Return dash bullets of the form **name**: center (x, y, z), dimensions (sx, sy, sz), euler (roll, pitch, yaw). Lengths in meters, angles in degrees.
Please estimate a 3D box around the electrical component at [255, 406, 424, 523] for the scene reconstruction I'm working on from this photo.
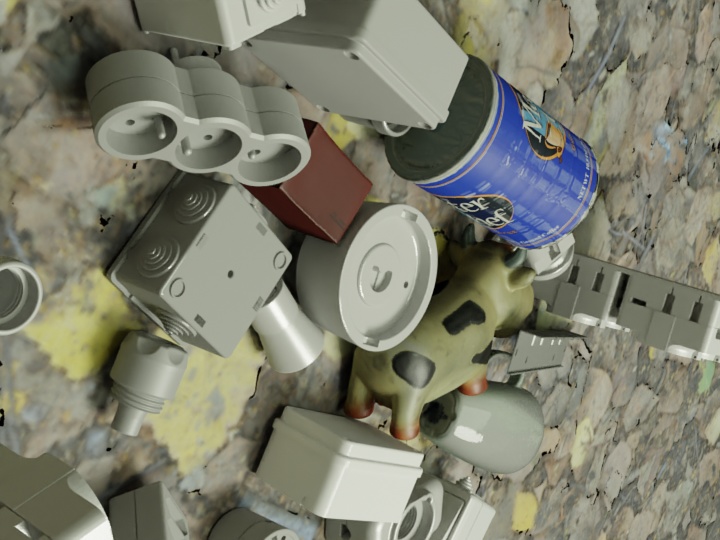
- **electrical component**: center (-0.013, 0.149, 0.822), dimensions (0.113, 0.078, 0.057), euler (21, 91, -52)

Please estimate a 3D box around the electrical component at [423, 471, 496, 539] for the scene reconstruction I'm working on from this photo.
- **electrical component**: center (0.073, 0.227, 0.970), dimensions (0.061, 0.062, 0.096), euler (41, 73, -50)

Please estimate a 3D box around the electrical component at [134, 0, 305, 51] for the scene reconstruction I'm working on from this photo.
- **electrical component**: center (-0.078, -0.165, 0.600), dimensions (0.062, 0.096, 0.061), euler (-35, 129, -36)

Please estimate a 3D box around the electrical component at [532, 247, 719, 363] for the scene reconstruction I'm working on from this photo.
- **electrical component**: center (0.265, 0.033, 1.019), dimensions (0.105, 0.186, 0.060), euler (10, 97, -51)

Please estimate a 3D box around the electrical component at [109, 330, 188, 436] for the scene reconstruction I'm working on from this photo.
- **electrical component**: center (-0.136, 0.072, 0.672), dimensions (0.043, 0.043, 0.062), euler (23, 89, -52)

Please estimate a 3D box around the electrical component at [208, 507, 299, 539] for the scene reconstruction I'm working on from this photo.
- **electrical component**: center (-0.080, 0.207, 0.791), dimensions (0.055, 0.047, 0.055), euler (-23, 122, -43)

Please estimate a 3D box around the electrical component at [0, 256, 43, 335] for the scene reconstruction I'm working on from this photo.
- **electrical component**: center (-0.198, 0.009, 0.569), dimensions (0.040, 0.046, 0.040), euler (-23, 122, -43)

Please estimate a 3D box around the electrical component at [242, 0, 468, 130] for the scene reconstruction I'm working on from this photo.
- **electrical component**: center (-0.005, -0.143, 0.687), dimensions (0.109, 0.109, 0.056), euler (34, 76, -51)

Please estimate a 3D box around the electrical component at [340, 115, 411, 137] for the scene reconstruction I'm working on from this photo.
- **electrical component**: center (0.012, -0.119, 0.767), dimensions (0.040, 0.046, 0.040), euler (-23, 122, -43)

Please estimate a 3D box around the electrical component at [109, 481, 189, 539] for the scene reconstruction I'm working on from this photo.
- **electrical component**: center (-0.151, 0.191, 0.687), dimensions (0.076, 0.083, 0.047), euler (-20, 129, 1)

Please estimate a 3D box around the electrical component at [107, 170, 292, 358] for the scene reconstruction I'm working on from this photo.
- **electrical component**: center (-0.098, -0.003, 0.684), dimensions (0.099, 0.048, 0.099), euler (-59, 141, -19)

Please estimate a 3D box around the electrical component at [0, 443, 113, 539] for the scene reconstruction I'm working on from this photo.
- **electrical component**: center (-0.184, 0.132, 0.523), dimensions (0.060, 0.186, 0.105), euler (-34, 128, -38)

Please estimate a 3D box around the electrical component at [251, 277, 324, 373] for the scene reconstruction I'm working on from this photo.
- **electrical component**: center (-0.058, 0.035, 0.753), dimensions (0.044, 0.044, 0.065), euler (-49, 132, -25)

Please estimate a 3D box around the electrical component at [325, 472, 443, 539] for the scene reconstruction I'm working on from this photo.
- **electrical component**: center (0.025, 0.205, 0.905), dimensions (0.095, 0.059, 0.053), euler (-18, 118, -45)

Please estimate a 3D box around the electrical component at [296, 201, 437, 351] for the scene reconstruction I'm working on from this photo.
- **electrical component**: center (0.000, 0.000, 0.789), dimensions (0.108, 0.060, 0.108), euler (-18, 115, -45)

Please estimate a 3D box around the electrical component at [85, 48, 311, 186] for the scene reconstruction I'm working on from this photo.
- **electrical component**: center (-0.096, -0.101, 0.637), dimensions (0.138, 0.052, 0.073), euler (9, 53, -40)

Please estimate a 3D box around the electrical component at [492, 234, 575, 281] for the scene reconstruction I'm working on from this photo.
- **electrical component**: center (0.161, -0.028, 0.971), dimensions (0.078, 0.058, 0.057), euler (-40, 137, -8)
